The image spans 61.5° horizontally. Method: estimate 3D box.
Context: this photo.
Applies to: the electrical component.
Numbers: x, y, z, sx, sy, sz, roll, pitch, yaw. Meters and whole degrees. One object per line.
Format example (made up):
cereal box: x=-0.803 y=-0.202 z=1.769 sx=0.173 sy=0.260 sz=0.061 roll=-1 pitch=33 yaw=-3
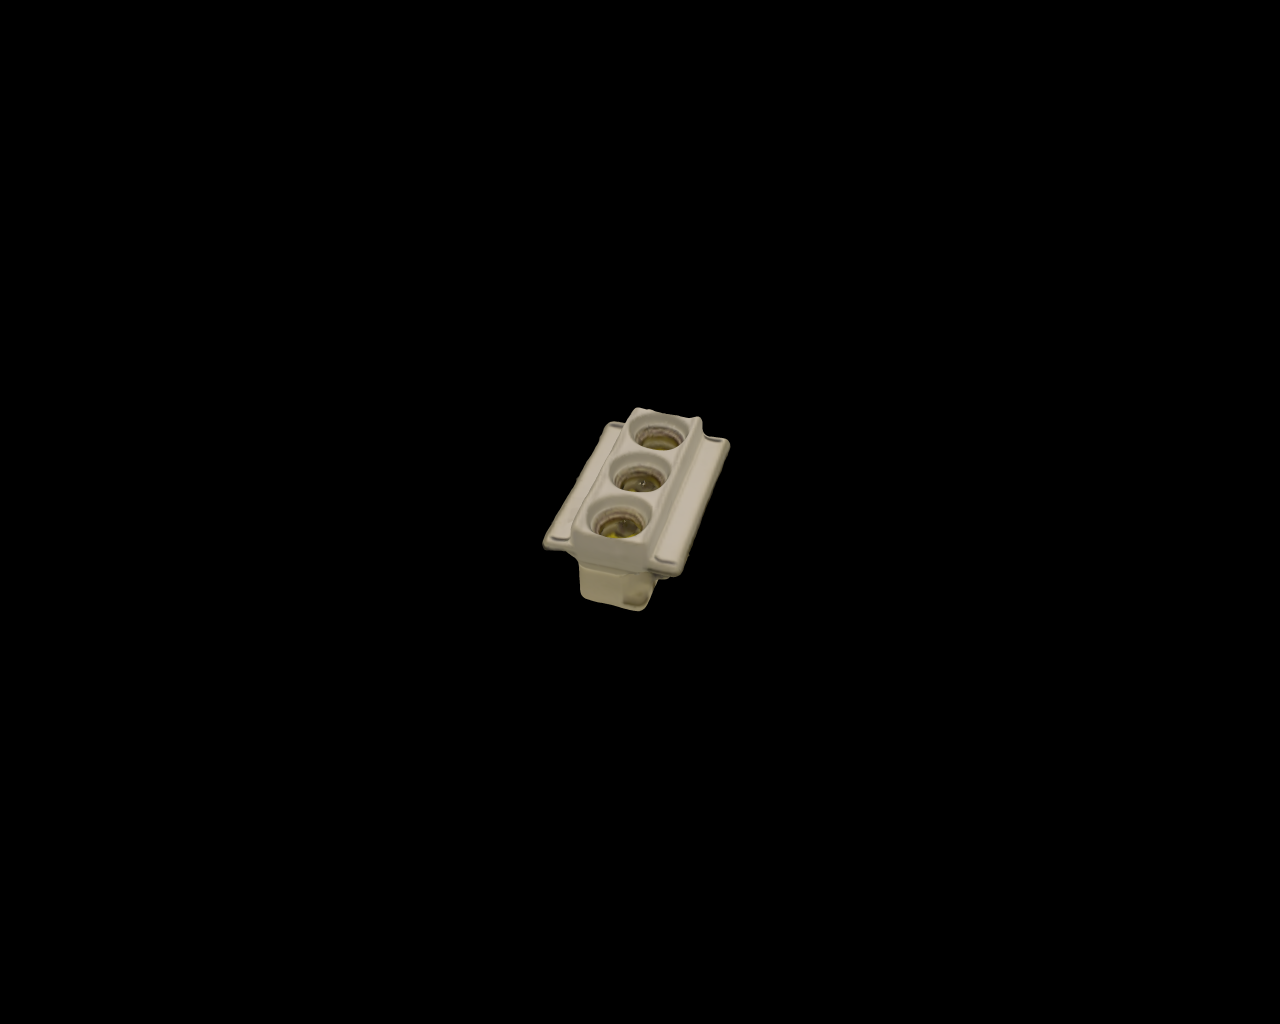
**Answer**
electrical component: x=0.001 y=-0.003 z=0.650 sx=0.079 sy=0.063 sz=0.121 roll=11 pitch=43 yaw=12
